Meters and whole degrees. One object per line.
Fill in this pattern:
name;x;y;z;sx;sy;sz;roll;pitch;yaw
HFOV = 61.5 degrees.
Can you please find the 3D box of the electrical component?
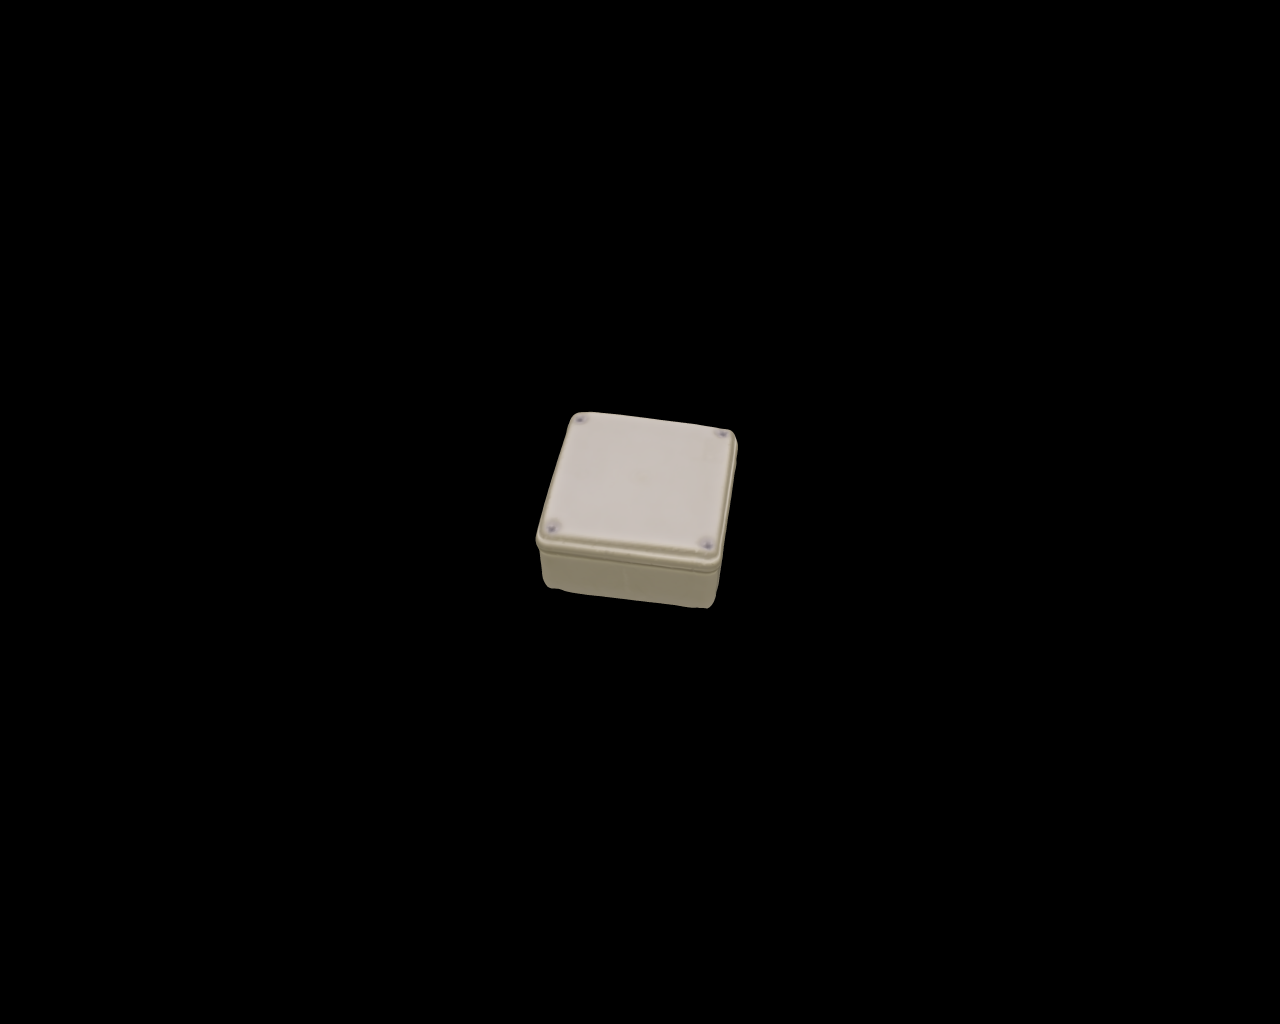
electrical component;0.001;-0.003;0.650;0.109;0.109;0.056;7;-40;6
